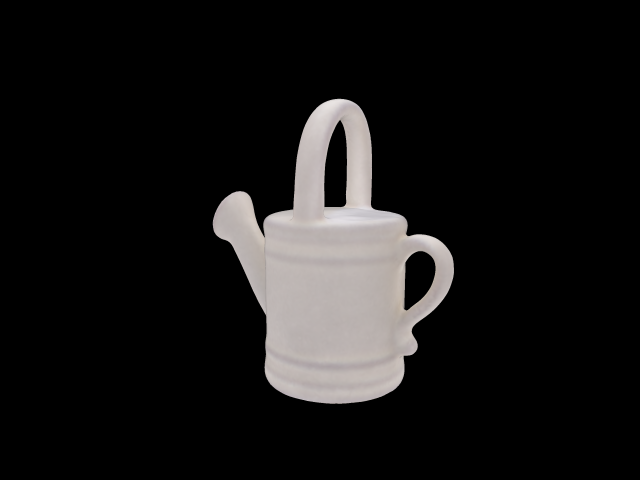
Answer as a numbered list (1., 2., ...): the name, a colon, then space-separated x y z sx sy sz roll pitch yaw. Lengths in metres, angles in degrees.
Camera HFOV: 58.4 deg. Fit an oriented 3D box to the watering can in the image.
1. watering can: 0.003 0.002 0.398 0.172 0.194 0.101 1 9 7
